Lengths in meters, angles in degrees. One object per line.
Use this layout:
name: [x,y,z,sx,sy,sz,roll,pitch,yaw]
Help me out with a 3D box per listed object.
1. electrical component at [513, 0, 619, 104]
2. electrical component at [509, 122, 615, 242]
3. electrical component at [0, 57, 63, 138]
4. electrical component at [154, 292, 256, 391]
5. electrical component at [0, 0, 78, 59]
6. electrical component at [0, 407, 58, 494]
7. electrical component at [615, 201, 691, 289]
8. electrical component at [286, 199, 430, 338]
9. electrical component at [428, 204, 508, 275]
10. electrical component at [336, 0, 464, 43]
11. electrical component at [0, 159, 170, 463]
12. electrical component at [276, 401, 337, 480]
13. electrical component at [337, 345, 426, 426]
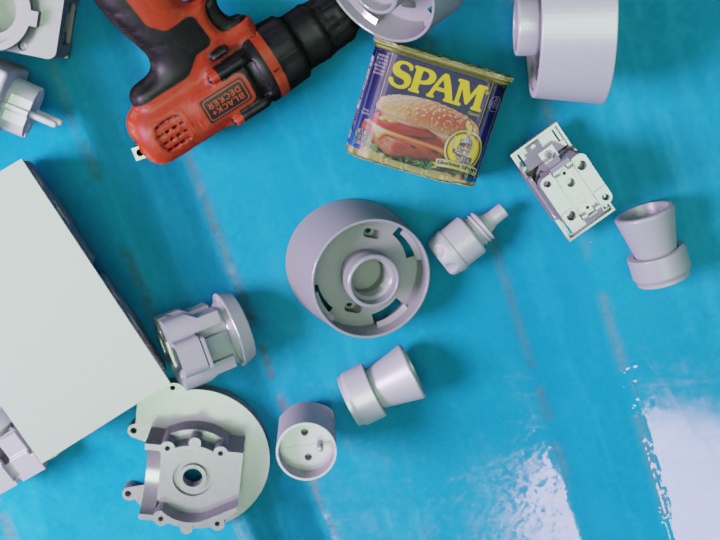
electrical component: [0.137,-0.168,0.737,0.060,0.108,0.108,0,102,3]
electrical component: [0.150,-0.062,0.781,0.042,0.063,0.081,-36,103,6]
electrical component: [-0.244,-0.116,0.745,0.077,0.065,0.047,23,100,-8]
electrical component: [-0.112,0.050,0.788,0.057,0.078,0.058,-22,103,-18]
electrical component: [-0.234,-0.225,0.723,0.089,0.061,0.150,11,102,-6]
electrical component: [-0.268,0.130,0.809,0.066,0.048,0.055,-29,110,3]
electrical component: [0.220,-0.019,0.804,0.045,0.045,0.055,-20,103,1]
electrical component: [0.000,0.000,0.798,0.099,0.064,0.099,-5,106,-16]
electrical component: [0.083,-0.026,0.800,0.061,0.035,0.035,-38,102,3]
electrical component: [0.025,-0.202,0.709,0.099,0.099,0.064,48,60,-11]
electrical component: [-0.232,0.027,0.771,0.105,0.060,0.186,-32,102,-5]
electrical component: [-0.040,0.121,0.801,0.043,0.081,0.043,0,100,-2]
electrical component: [0.016,0.088,0.816,0.055,0.045,0.045,-26,103,3]
